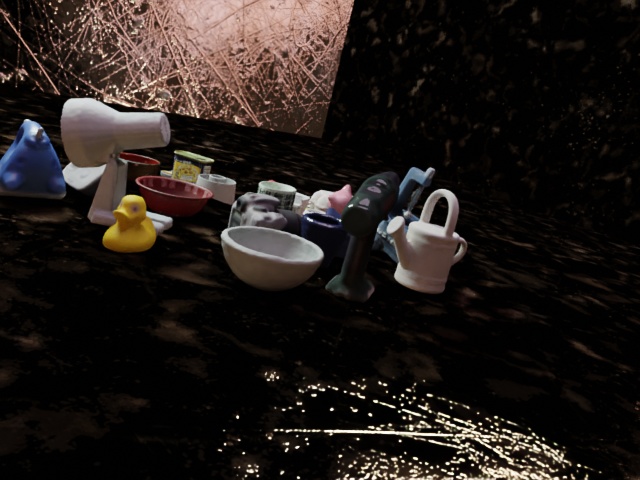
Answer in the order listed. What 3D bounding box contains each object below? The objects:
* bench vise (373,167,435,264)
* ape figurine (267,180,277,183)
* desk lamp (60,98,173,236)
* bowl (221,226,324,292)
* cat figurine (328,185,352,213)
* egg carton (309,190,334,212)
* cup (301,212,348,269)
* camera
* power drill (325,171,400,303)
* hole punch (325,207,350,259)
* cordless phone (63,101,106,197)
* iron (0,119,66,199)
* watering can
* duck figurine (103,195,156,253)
[{"bbox_3d":[0.157,-0.064,1.230,0.206,0.220,0.122,20,16,22],"label":"bench vise"},{"bbox_3d":[-0.117,-0.094,1.343,0.076,0.092,0.077,9,15,-20],"label":"ape figurine"},{"bbox_3d":[-0.357,-0.135,1.026,0.203,0.213,0.118,13,14,-2],"label":"desk lamp"},{"bbox_3d":[-0.081,0.037,0.915,0.167,0.075,0.167,13,14,-3],"label":"bowl"},{"bbox_3d":[0.069,-0.072,1.384,0.128,0.118,0.067,10,15,-14],"label":"cat figurine"},{"bbox_3d":[0.049,-0.081,1.497,0.151,0.069,0.107,9,15,-20],"label":"egg carton"},{"bbox_3d":[0.010,0.004,1.086,0.091,0.095,0.118,25,18,36],"label":"cup"},{"bbox_3d":[-0.093,-0.032,1.114,0.137,0.101,0.142,5,17,-33],"label":"camera"},{"bbox_3d":[0.078,-0.010,0.975,0.075,0.208,0.230,17,15,12],"label":"power drill"},{"bbox_3d":[0.049,-0.013,1.196,0.101,0.091,0.108,14,14,1],"label":"hole punch"},{"bbox_3d":[-0.464,-0.189,1.186,0.094,0.185,0.147,-1,21,-45],"label":"cordless phone"},{"bbox_3d":[-0.560,-0.167,1.099,0.119,0.141,0.257,3,18,-36],"label":"iron"},{"bbox_3d":[0.211,-0.003,1.102,0.173,0.194,0.100,-1,21,-45],"label":"watering can"},{"bbox_3d":[-0.307,-0.032,0.940,0.077,0.086,0.105,17,15,12],"label":"duck figurine"}]
